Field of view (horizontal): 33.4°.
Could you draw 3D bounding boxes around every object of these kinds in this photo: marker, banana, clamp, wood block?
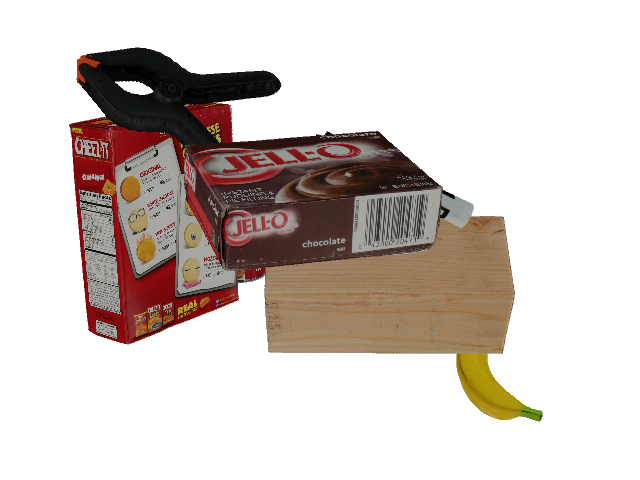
[{"bbox_3d":[0.049,-0.043,0.739,0.121,0.020,0.020,26,-4,-8],"label":"marker"},{"bbox_3d":[0.194,0.157,1.256,0.069,0.037,0.198,10,25,-16],"label":"banana"},{"bbox_3d":[-0.118,-0.124,0.903,0.171,0.120,0.039,28,-39,0],"label":"clamp"},{"bbox_3d":[0.057,0.039,0.936,0.206,0.091,0.090,0,-42,1],"label":"wood block"}]

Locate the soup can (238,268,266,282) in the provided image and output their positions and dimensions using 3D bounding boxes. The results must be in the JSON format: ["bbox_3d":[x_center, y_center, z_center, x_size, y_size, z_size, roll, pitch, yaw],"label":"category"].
[{"bbox_3d":[-0.099,-0.009,1.289,0.068,0.102,0.068,0,25,0],"label":"soup can"}]

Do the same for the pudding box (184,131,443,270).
[{"bbox_3d":[-0.007,-0.023,0.545,0.113,0.039,0.090,-4,26,-18],"label":"pudding box"}]

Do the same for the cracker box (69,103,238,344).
[{"bbox_3d":[-0.163,-0.023,1.074,0.072,0.214,0.163,10,20,37],"label":"cracker box"}]
